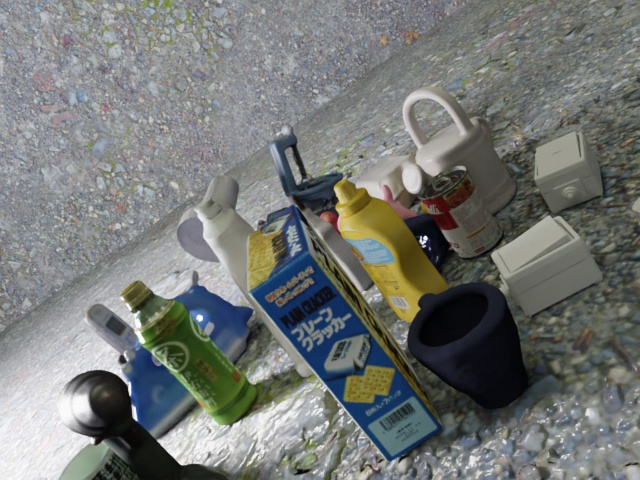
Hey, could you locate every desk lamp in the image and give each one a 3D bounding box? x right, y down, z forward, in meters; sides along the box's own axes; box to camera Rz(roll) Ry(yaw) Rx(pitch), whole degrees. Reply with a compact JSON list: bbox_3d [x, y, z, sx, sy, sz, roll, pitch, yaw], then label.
[{"bbox_3d":[-0.163,-0.015,1.129,0.117,0.214,0.203,-27,21,27],"label":"desk lamp"}]

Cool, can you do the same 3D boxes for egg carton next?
[{"bbox_3d":[0.131,-0.103,1.041,0.107,0.069,0.150,-41,19,-13],"label":"egg carton"}]

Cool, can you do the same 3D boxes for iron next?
[{"bbox_3d":[-0.228,0.174,0.899,0.118,0.142,0.259,-14,28,49],"label":"iron"}]

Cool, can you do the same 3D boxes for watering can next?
[{"bbox_3d":[0.181,-0.122,0.794,0.100,0.194,0.173,-23,23,36],"label":"watering can"}]

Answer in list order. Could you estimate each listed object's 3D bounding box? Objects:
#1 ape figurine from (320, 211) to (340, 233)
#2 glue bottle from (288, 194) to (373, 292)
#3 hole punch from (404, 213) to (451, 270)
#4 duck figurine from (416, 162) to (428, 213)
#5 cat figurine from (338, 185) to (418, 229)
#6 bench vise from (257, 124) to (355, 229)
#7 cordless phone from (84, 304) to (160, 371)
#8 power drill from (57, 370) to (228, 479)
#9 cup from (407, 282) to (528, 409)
[{"bbox_3d":[0.029,-0.006,0.952,0.077,0.092,0.076,-31,19,18],"label":"ape figurine"},{"bbox_3d":[0.008,0.003,0.837,0.037,0.173,0.078,-46,21,-26],"label":"glue bottle"},{"bbox_3d":[0.116,-0.002,0.785,0.108,0.091,0.101,-17,26,45],"label":"hole punch"},{"bbox_3d":[0.188,-0.099,0.900,0.105,0.086,0.077,-40,19,-11],"label":"duck figurine"},{"bbox_3d":[0.080,-0.032,0.881,0.128,0.118,0.067,-45,20,-25],"label":"cat figurine"},{"bbox_3d":[-0.044,-0.098,1.106,0.208,0.220,0.121,-45,20,-25],"label":"bench vise"},{"bbox_3d":[-0.329,0.167,1.030,0.094,0.185,0.147,-32,19,13],"label":"cordless phone"},{"bbox_3d":[-0.201,0.221,0.626,0.228,0.209,0.076,-12,30,52],"label":"power drill"},{"bbox_3d":[0.132,0.096,0.507,0.092,0.095,0.117,-38,18,-5],"label":"cup"}]
